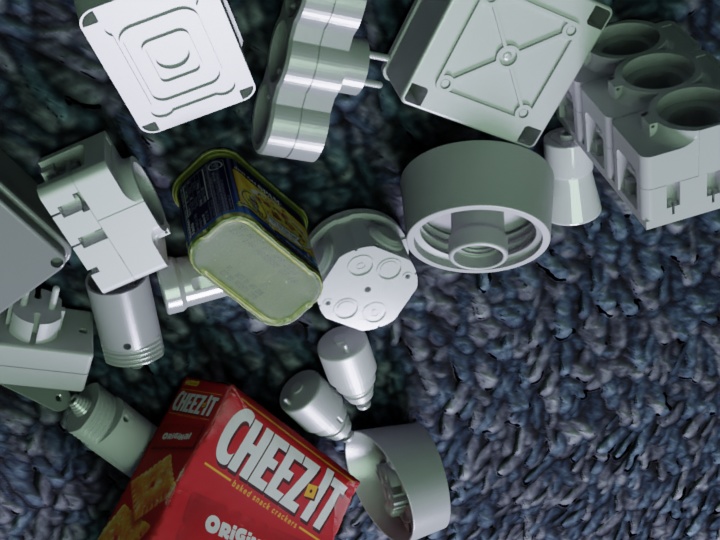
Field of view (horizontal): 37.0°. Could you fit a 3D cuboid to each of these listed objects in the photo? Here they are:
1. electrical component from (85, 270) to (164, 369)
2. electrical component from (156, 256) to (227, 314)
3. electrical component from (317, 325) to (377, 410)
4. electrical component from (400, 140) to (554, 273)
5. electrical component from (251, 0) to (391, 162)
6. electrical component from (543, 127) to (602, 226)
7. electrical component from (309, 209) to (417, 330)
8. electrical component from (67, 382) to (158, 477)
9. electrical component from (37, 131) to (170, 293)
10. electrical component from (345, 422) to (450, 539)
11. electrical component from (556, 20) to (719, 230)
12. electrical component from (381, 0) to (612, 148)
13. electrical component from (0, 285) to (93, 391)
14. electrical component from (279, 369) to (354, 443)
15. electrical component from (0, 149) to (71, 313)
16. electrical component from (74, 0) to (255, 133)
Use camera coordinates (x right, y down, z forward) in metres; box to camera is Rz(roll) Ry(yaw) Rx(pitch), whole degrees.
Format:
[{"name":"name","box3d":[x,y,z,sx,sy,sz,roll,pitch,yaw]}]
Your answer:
[{"name":"electrical component","box3d":[-0.166,0.037,0.767,0.043,0.043,0.081,-10,126,-8]},{"name":"electrical component","box3d":[-0.119,0.007,0.762,0.046,0.040,0.040,-14,127,-12]},{"name":"electrical component","box3d":[-0.006,0.079,0.843,0.040,0.040,0.078,-19,127,-2]},{"name":"electrical component","box3d":[0.081,-0.035,0.745,0.108,0.060,0.108,2,153,1]},{"name":"electrical component","box3d":[-0.017,-0.132,0.684,0.074,0.052,0.138,7,121,-20]},{"name":"electrical component","box3d":[0.152,-0.071,0.783,0.044,0.044,0.065,-14,122,-6]},{"name":"electrical component","box3d":[0.000,0.000,0.782,0.080,0.051,0.080,-8,126,-10]},{"name":"electrical component","box3d":[-0.190,0.120,0.818,0.043,0.043,0.081,-35,126,10]},{"name":"electrical component","box3d":[-0.165,-0.039,0.709,0.056,0.050,0.089,-23,127,2]},{"name":"electrical component","box3d":[0.033,0.175,0.889,0.064,0.099,0.099,-12,127,-15]},{"name":"electrical component","box3d":[0.195,-0.103,0.702,0.089,0.150,0.061,-16,128,-4]},{"name":"electrical component","box3d":[0.087,-0.149,0.698,0.109,0.056,0.108,16,119,-25]},{"name":"electrical component","box3d":[-0.226,0.038,0.744,0.083,0.047,0.075,9,127,-21]},{"name":"electrical component","box3d":[-0.031,0.113,0.860,0.040,0.040,0.078,-34,126,10]},{"name":"electrical component","box3d":[-0.248,-0.033,0.686,0.078,0.057,0.113,-34,126,9]},{"name":"electrical component","box3d":[-0.114,-0.143,0.624,0.078,0.057,0.113,-20,150,0]}]
